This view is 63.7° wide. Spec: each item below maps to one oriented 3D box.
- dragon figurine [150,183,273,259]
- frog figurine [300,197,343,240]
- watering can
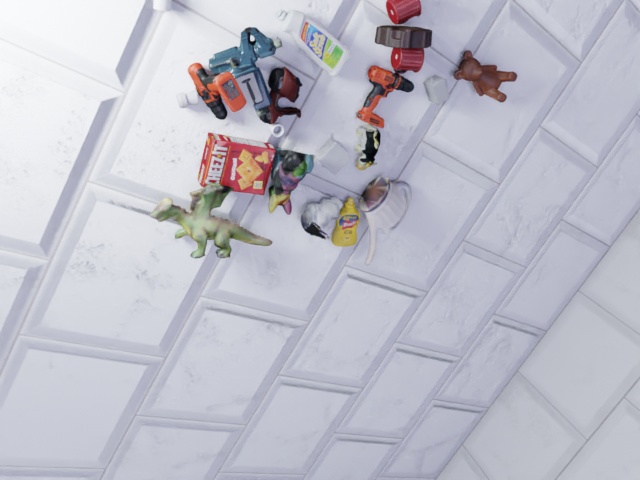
[{"bbox_3d":[-0.330,-0.070,1.639,0.411,0.125,0.237,-3,130,-25],"label":"dragon figurine"},{"bbox_3d":[0.006,-0.093,1.852,0.136,0.122,0.162,37,62,-28],"label":"frog figurine"},{"bbox_3d":[0.225,-0.088,1.924,0.221,0.105,0.350,42,76,-38],"label":"watering can"}]
